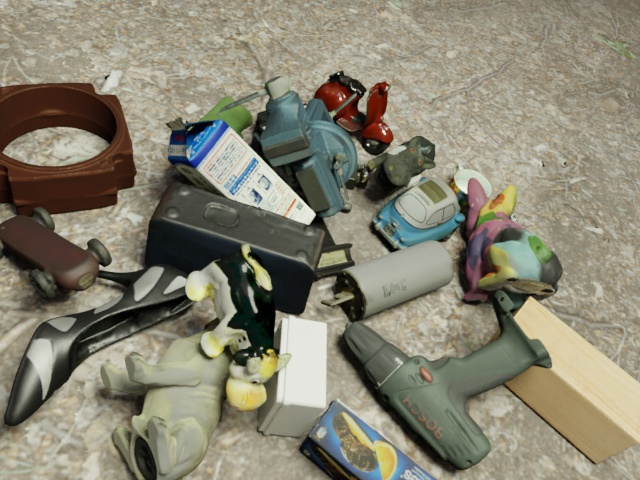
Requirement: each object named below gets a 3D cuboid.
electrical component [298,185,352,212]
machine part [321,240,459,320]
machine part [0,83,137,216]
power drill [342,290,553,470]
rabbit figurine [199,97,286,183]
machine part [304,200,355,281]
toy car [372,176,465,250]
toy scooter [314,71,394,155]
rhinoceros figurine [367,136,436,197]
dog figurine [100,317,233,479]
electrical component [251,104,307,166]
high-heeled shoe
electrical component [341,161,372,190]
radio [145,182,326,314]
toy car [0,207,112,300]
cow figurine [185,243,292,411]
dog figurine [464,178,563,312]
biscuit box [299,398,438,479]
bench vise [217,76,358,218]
[{"bbox_3d":[0.008,-0.073,0.901,0.094,0.021,0.063,10,50,-9],"label":"electrical component"},{"bbox_3d":[0.112,0.057,0.794,0.243,0.079,0.079,-16,59,-29],"label":"machine part"},{"bbox_3d":[-0.386,-0.140,0.789,0.201,0.087,0.201,-9,55,-25],"label":"machine part"},{"bbox_3d":[0.168,0.151,0.687,0.207,0.086,0.232,-34,72,-3],"label":"power drill"},{"bbox_3d":[-0.131,-0.110,0.831,0.170,0.121,0.159,42,54,-3],"label":"rabbit figurine"},{"bbox_3d":[-0.002,-0.003,0.833,0.084,0.039,0.139,-17,61,-19],"label":"machine part"},{"bbox_3d":[0.169,-0.052,0.884,0.162,0.102,0.109,-22,61,-33],"label":"toy car"},{"bbox_3d":[0.070,-0.253,0.992,0.184,0.135,0.075,39,53,16],"label":"toy scooter"},{"bbox_3d":[0.146,-0.126,0.902,0.073,0.112,0.190,63,31,-6],"label":"rhinoceros figurine"},{"bbox_3d":[-0.128,0.178,0.619,0.190,0.121,0.172,-9,88,-44],"label":"dog figurine"},{"bbox_3d":[-0.052,-0.180,0.946,0.134,0.058,0.115,-26,62,-32],"label":"electrical component"},{"bbox_3d":[-0.239,0.118,0.627,0.145,0.086,0.249,16,44,-4],"label":"high-heeled shoe"},{"bbox_3d":[0.044,-0.122,0.937,0.102,0.045,0.078,15,51,-6],"label":"electrical component"},{"bbox_3d":[-0.113,0.014,0.722,0.230,0.131,0.073,17,51,-4],"label":"radio"},{"bbox_3d":[-0.347,0.015,0.676,0.202,0.053,0.089,20,45,33],"label":"toy car"},{"bbox_3d":[-0.077,0.093,0.580,0.068,0.098,0.167,4,60,-56],"label":"cow figurine"},{"bbox_3d":[0.288,-0.009,0.844,0.108,0.191,0.219,8,65,-8],"label":"dog figurine"},{"bbox_3d":[0.075,0.275,0.617,0.203,0.062,0.059,36,52,12],"label":"biscuit box"},{"bbox_3d":[-0.018,-0.160,0.818,0.223,0.129,0.241,53,29,-24],"label":"bench vise"}]
